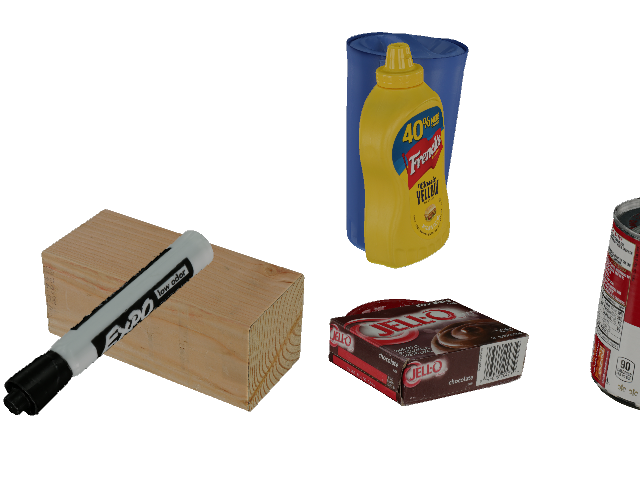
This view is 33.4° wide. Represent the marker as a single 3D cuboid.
[{"bbox_3d":[-0.092,0.035,0.473,0.020,0.020,0.121,0,33,43],"label":"marker"}]

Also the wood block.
[{"bbox_3d":[-0.126,0.056,0.913,0.206,0.090,0.090,17,34,22],"label":"wood block"}]

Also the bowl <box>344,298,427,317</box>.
[{"bbox_3d":[0.099,0.122,1.135,0.162,0.055,0.162,5,24,-2],"label":"bowl"}]

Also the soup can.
[{"bbox_3d":[0.189,0.035,0.588,0.068,0.102,0.068,2,24,-1],"label":"soup can"}]

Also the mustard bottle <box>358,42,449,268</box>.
[{"bbox_3d":[0.074,-0.079,0.943,0.058,0.192,0.096,15,30,39],"label":"mustard bottle"}]

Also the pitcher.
[{"bbox_3d":[0.086,-0.105,1.198,0.149,0.243,0.145,-11,26,-29],"label":"pitcher"}]

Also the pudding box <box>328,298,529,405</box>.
[{"bbox_3d":[0.075,0.076,0.757,0.113,0.039,0.090,-5,18,-33],"label":"pudding box"}]
